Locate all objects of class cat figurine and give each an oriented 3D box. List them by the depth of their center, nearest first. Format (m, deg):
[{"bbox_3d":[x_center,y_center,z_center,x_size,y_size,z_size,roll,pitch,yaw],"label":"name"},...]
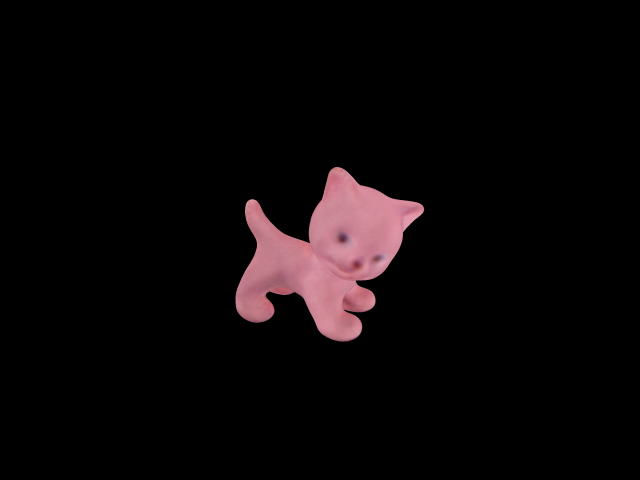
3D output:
[{"bbox_3d":[0.004,0.001,0.400,0.127,0.118,0.067,8,26,18],"label":"cat figurine"}]
